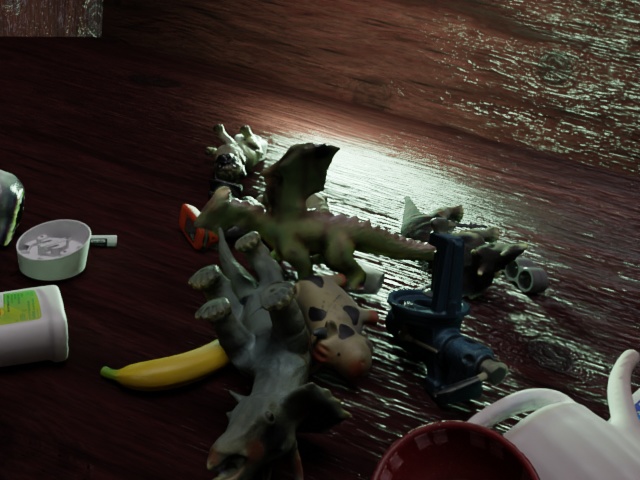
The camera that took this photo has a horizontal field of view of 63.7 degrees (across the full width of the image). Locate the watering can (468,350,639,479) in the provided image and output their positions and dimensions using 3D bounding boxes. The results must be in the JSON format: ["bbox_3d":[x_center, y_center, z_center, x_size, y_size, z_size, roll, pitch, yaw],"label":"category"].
[{"bbox_3d":[0.304,0.238,0.560,0.350,0.102,0.228,-18,33,-19],"label":"watering can"}]

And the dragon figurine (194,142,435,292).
[{"bbox_3d":[0.003,-0.043,0.849,0.410,0.238,0.124,-9,28,1],"label":"dragon figurine"}]

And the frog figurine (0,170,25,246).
[{"bbox_3d":[-0.559,-0.061,0.807,0.159,0.120,0.141,15,40,-26],"label":"frog figurine"}]
